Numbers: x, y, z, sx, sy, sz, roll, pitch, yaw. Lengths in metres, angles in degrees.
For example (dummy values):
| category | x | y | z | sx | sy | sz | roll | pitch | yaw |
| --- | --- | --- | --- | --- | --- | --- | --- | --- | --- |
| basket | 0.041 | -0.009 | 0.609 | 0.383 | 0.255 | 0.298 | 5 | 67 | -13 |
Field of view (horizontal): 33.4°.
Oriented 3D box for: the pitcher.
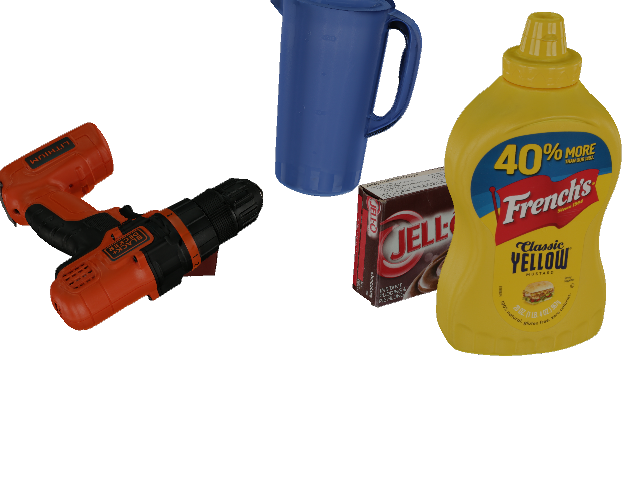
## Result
| category | x | y | z | sx | sy | sz | roll | pitch | yaw |
| --- | --- | --- | --- | --- | --- | --- | --- | --- | --- |
| pitcher | 0.019 | -0.179 | 1.287 | 0.144 | 0.243 | 0.149 | -7 | 28 | -26 |

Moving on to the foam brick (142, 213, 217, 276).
| category | x | y | z | sx | sy | sz | roll | pitch | yaw |
| --- | --- | --- | --- | --- | --- | --- | --- | --- | --- |
| foam brick | -0.149 | 0.004 | 1.127 | 0.078 | 0.051 | 0.053 | -1 | 24 | -11 |

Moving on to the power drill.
| category | x | y | z | sx | sy | sz | roll | pitch | yaw |
| --- | --- | --- | --- | --- | --- | --- | --- | --- | --- |
| power drill | -0.162 | -0.026 | 0.861 | 0.184 | 0.057 | 0.188 | -32 | 45 | -23 |

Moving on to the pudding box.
| category | x | y | z | sx | sy | sz | roll | pitch | yaw |
| --- | --- | --- | --- | --- | --- | --- | --- | --- | --- |
| pudding box | 0.080 | -0.007 | 0.822 | 0.113 | 0.090 | 0.039 | -16 | 33 | -31 |

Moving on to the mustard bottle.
| category | x | y | z | sx | sy | sz | roll | pitch | yaw |
| --- | --- | --- | --- | --- | --- | --- | --- | --- | --- |
| mustard bottle | 0.117 | -0.030 | 0.592 | 0.096 | 0.192 | 0.058 | -4 | 26 | -7 |
